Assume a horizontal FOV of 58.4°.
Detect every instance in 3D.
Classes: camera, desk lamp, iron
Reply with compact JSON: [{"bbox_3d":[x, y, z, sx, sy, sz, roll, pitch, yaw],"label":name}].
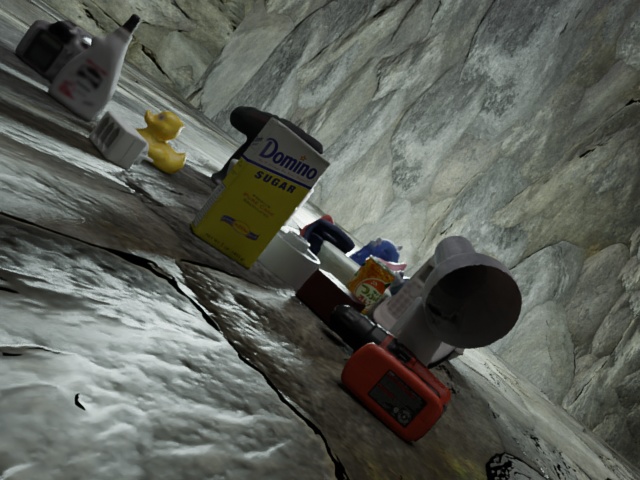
[{"bbox_3d":[-0.416,-0.308,0.993,0.143,0.100,0.137,38,5,1],"label":"camera"},{"bbox_3d":[0.154,0.094,0.782,0.118,0.213,0.203,37,5,-13],"label":"desk lamp"},{"bbox_3d":[0.129,0.050,1.389,0.118,0.141,0.259,40,6,23],"label":"iron"}]

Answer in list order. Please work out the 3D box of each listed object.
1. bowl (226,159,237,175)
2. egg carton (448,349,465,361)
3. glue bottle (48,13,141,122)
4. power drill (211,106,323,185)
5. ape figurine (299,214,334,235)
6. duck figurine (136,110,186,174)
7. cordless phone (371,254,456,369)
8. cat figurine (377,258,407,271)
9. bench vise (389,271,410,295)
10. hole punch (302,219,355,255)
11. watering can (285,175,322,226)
[{"bbox_3d":[-0.133,-0.089,1.174,0.167,0.074,0.167,38,5,-4],"label":"bowl"},{"bbox_3d":[0.268,0.214,1.322,0.151,0.069,0.107,35,6,-32],"label":"egg carton"},{"bbox_3d":[-0.324,-0.266,0.855,0.078,0.173,0.037,36,5,-20],"label":"glue bottle"},{"bbox_3d":[-0.131,-0.182,1.250,0.229,0.208,0.076,40,5,19],"label":"power drill"},{"bbox_3d":[0.000,-0.023,1.410,0.076,0.092,0.078,40,5,21],"label":"ape figurine"},{"bbox_3d":[-0.257,-0.167,0.938,0.105,0.086,0.077,37,5,-18],"label":"duck figurine"},{"bbox_3d":[0.194,0.119,0.994,0.147,0.185,0.094,41,6,27],"label":"cordless phone"},{"bbox_3d":[0.156,0.099,1.287,0.067,0.117,0.127,35,6,-33],"label":"cat figurine"},{"bbox_3d":[0.238,0.115,1.146,0.208,0.219,0.121,34,6,-37],"label":"bench vise"},{"bbox_3d":[0.012,0.005,1.262,0.109,0.091,0.101,37,5,-11],"label":"hole punch"},{"bbox_3d":[-0.066,-0.139,1.400,0.101,0.194,0.173,39,5,7],"label":"watering can"}]
